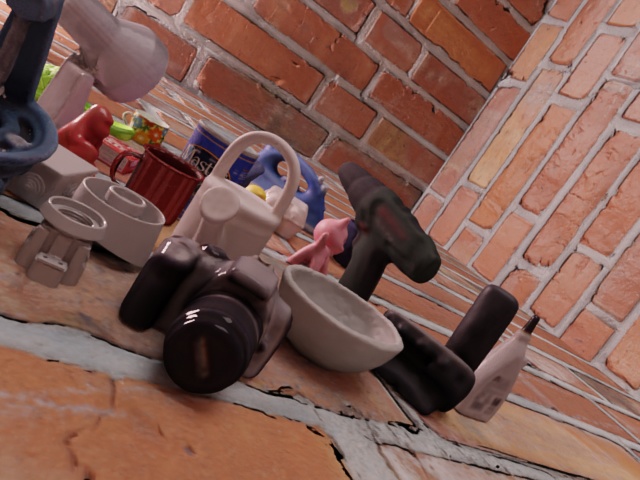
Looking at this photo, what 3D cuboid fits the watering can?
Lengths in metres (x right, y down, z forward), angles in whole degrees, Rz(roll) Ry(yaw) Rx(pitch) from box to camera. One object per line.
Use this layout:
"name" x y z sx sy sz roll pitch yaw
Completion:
"watering can" -0.094 -0.031 0.648 0.101 0.194 0.172 30 11 -18

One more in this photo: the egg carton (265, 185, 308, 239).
"egg carton" -0.078 -0.059 1.178 0.107 0.069 0.150 32 10 -7

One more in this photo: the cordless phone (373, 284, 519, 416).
"cordless phone" 0.158 0.119 0.748 0.147 0.185 0.094 37 11 19

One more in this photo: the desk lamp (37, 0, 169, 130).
"desk lamp" -0.345 -0.244 0.816 0.117 0.213 0.204 39 12 29

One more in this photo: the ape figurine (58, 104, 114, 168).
"ape figurine" -0.313 -0.140 0.776 0.076 0.092 0.078 33 10 -2

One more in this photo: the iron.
"iron" -0.065 -0.131 1.351 0.258 0.141 0.119 35 10 12

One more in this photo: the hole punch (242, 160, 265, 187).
"hole punch" -0.184 -0.146 1.198 0.108 0.091 0.101 37 11 18

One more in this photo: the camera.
"camera" -0.094 0.060 0.489 0.143 0.101 0.137 32 10 -4

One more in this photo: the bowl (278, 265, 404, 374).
"bowl" 0.011 0.105 0.676 0.167 0.074 0.167 32 10 -6

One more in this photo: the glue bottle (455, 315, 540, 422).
"glue bottle" 0.259 0.178 0.814 0.078 0.173 0.037 27 12 -32

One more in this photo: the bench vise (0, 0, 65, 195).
"bench vise" -0.279 -0.132 0.482 0.122 0.219 0.206 25 13 -39

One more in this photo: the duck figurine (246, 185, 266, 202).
"duck figurine" -0.121 -0.049 0.958 0.078 0.086 0.104 26 13 -37

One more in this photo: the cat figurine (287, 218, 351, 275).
"cat figurine" 0.009 0.004 1.019 0.067 0.117 0.128 35 10 7

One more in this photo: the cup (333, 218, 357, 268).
"cup" 0.082 0.019 1.234 0.118 0.095 0.091 29 11 -22

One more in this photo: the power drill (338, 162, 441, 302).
"power drill" 0.059 0.017 0.855 0.228 0.208 0.076 40 12 33
